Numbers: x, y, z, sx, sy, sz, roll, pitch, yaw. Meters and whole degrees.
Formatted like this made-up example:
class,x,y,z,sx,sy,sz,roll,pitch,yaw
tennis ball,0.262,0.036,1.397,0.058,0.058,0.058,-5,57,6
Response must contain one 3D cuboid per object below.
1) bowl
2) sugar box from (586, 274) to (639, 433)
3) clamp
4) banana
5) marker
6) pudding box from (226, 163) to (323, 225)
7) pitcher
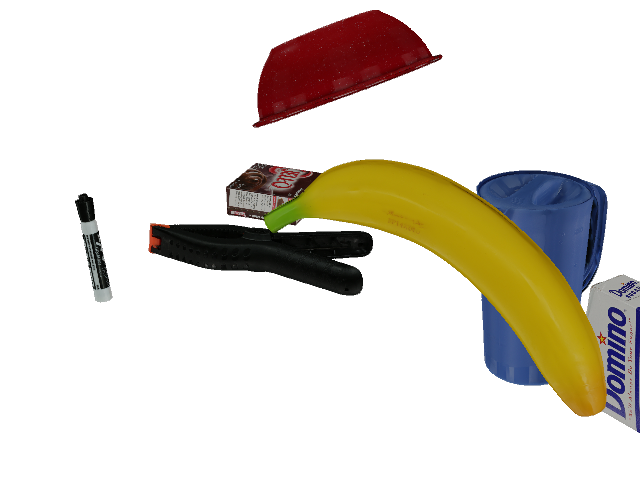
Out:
class,x,y,z,sx,sy,sz,roll,pitch,yaw
bowl,0.012,-0.143,0.854,0.162,0.055,0.162,-20,8,3
sugar box,0.255,0.100,0.719,0.048,0.093,0.176,-16,30,-38
clamp,-0.052,0.011,0.961,0.210,0.036,0.164,5,12,-2
banana,0.071,0.012,0.544,0.198,0.070,0.037,31,15,6
marker,-0.243,0.008,1.145,0.020,0.121,0.020,-6,21,2
pudding box,-0.053,-0.057,1.278,0.090,0.039,0.113,9,23,14
pitcher,0.261,0.043,1.277,0.149,0.243,0.144,3,24,14
